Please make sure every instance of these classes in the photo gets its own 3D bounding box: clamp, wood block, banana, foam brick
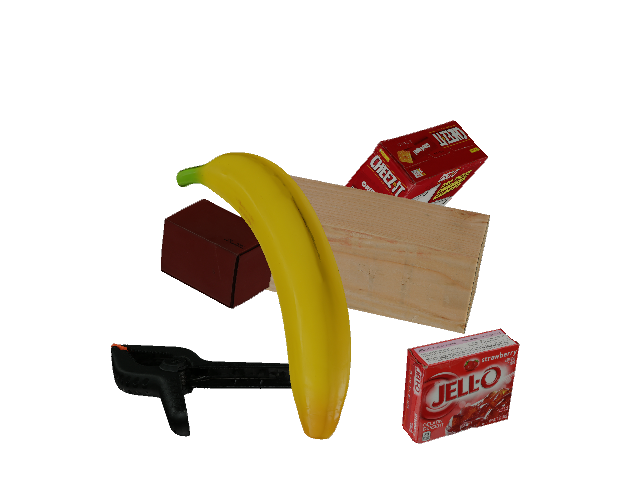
[{"bbox_3d":[-0.149,0.143,1.084,0.210,0.036,0.164,9,17,33],"label":"clamp"},{"bbox_3d":[0.052,0.012,1.047,0.206,0.090,0.090,12,30,11],"label":"wood block"},{"bbox_3d":[-0.021,0.016,0.620,0.037,0.198,0.070,0,-39,-43],"label":"banana"},{"bbox_3d":[-0.083,0.010,0.863,0.078,0.051,0.052,26,34,27],"label":"foam brick"}]

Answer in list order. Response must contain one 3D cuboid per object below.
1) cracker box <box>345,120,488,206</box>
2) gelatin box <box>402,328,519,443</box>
[{"bbox_3d":[0.074,-0.037,1.250,0.163,0.072,0.214,-22,-23,-50],"label":"cracker box"},{"bbox_3d":[0.110,0.114,0.841,0.089,0.073,0.030,-10,29,-24],"label":"gelatin box"}]
